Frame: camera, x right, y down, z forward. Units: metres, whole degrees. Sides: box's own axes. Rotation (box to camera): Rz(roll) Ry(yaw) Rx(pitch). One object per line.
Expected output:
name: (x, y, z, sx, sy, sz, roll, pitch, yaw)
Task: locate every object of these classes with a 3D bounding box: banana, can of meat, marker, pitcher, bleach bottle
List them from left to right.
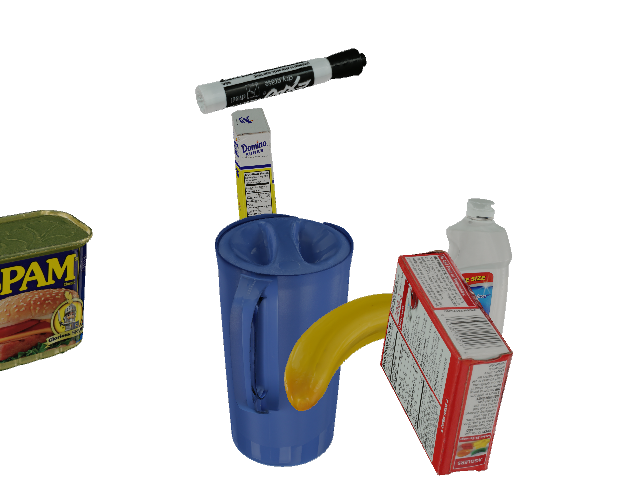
can of meat: (-0.203, 0.034, 0.697, 0.101, 0.084, 0.058, -13, 30, -41)
pitcher: (-0.041, 0.108, 1.066, 0.149, 0.243, 0.145, -11, 29, -23)
marker: (-0.024, -0.108, 0.718, 0.121, 0.020, 0.020, -17, 6, -19)
banana: (0.027, 0.077, 0.830, 0.070, 0.037, 0.197, 18, 27, 38)
bleach bottle: (0.160, 0.076, 1.222, 0.103, 0.251, 0.068, 10, 14, 16)

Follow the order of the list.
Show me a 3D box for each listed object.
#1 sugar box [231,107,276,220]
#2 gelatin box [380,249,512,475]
sugar box: (-0.079, -0.063, 1.293, 0.048, 0.176, 0.093, -9, 25, -6)
gelatin box: (0.060, 0.059, 0.530, 0.030, 0.073, 0.089, -4, 33, -15)
